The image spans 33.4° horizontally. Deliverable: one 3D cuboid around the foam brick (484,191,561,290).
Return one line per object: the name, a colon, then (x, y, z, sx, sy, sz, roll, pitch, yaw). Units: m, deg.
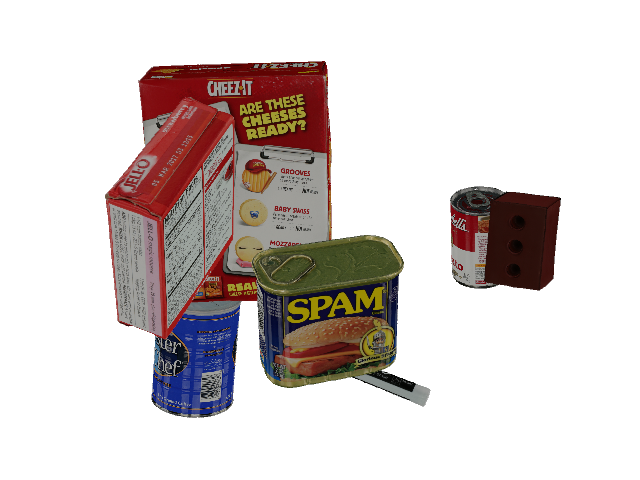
foam brick: (0.180, 0.000, 0.952, 0.053, 0.078, 0.051, 8, 17, 24)

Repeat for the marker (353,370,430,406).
marker: (0.051, 0.136, 1.073, 0.121, 0.020, 0.020, 21, 4, 12)

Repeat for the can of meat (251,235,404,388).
can of meat: (0.005, 0.050, 0.749, 0.102, 0.084, 0.057, -8, 31, -13)

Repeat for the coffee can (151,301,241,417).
coffee can: (-0.152, 0.130, 1.305, 0.103, 0.140, 0.103, 5, 18, -2)

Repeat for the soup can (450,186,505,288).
soup can: (0.187, -0.003, 1.251, 0.068, 0.102, 0.068, -4, 29, 2)

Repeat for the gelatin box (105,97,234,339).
gelatin box: (-0.068, -0.010, 0.497, 0.030, 0.089, 0.073, 19, 49, 12)

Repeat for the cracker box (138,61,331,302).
cracker box: (-0.071, -0.052, 0.978, 0.164, 0.214, 0.072, -1, 21, 2)
